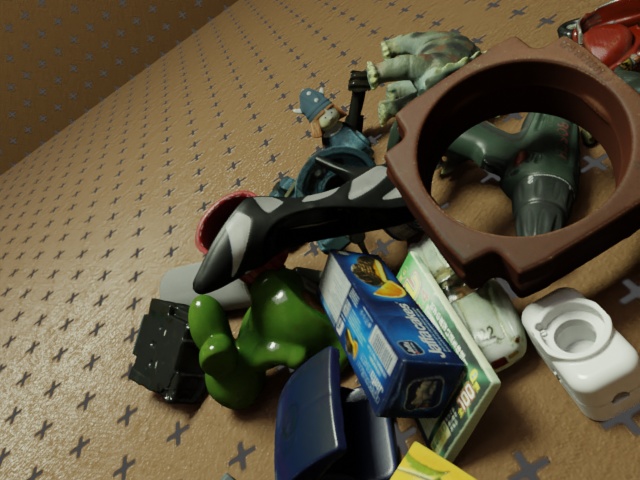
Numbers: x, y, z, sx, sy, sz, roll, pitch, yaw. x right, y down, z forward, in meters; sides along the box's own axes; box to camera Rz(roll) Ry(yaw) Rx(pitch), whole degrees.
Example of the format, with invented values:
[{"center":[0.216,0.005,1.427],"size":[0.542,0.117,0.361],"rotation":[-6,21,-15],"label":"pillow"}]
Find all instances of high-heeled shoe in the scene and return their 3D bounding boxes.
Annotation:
[{"center":[-0.001,-0.002,0.555],"size":[0.145,0.086,0.249],"rotation":[32,61,18],"label":"high-heeled shoe"}]

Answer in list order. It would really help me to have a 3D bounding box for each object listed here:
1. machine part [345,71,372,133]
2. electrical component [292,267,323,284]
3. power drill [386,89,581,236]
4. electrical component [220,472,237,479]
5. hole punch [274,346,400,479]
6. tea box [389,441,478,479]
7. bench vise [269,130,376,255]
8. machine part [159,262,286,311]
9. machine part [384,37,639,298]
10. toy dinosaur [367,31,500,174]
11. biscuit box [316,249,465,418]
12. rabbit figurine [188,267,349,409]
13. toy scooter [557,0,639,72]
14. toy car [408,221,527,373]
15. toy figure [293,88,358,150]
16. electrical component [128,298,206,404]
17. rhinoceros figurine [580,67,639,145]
[{"center":[0.057,-0.201,0.859],"size":[0.039,0.138,0.084],"rotation":[15,48,6],"label":"machine part"},{"center":[-0.020,0.053,0.669],"size":[0.094,0.063,0.021],"rotation":[-35,55,38],"label":"electrical component"},{"center":[0.181,-0.089,0.597],"size":[0.208,0.085,0.232],"rotation":[17,53,24],"label":"power drill"},{"center":[-0.049,0.241,0.436],"size":[0.048,0.119,0.075],"rotation":[-49,38,-17],"label":"electrical component"},{"center":[0.000,0.175,0.499],"size":[0.116,0.092,0.142],"rotation":[-29,39,20],"label":"hole punch"},{"center":[0.112,0.224,0.356],"size":[0.170,0.068,0.098],"rotation":[16,60,49],"label":"tea box"},{"center":[0.000,-0.042,0.727],"size":[0.224,0.128,0.241],"rotation":[-37,30,6],"label":"bench vise"},{"center":[-0.146,0.064,0.766],"size":[0.243,0.079,0.079],"rotation":[-12,42,34],"label":"machine part"},{"center":[0.178,-0.066,0.485],"size":[0.201,0.087,0.202],"rotation":[-33,59,5],"label":"machine part"},{"center":[0.183,-0.259,0.824],"size":[0.192,0.131,0.405],"rotation":[-3,37,17],"label":"toy dinosaur"},{"center":[0.056,0.079,0.509],"size":[0.203,0.063,0.059],"rotation":[-121,45,-60],"label":"biscuit box"},{"center":[-0.067,0.122,0.588],"size":[0.170,0.159,0.121],"rotation":[-48,43,11],"label":"rabbit figurine"},{"center":[0.376,-0.252,0.671],"size":[0.135,0.075,0.184],"rotation":[-14,36,28],"label":"toy scooter"},{"center":[0.142,0.048,0.543],"size":[0.073,0.056,0.202],"rotation":[-30,35,13],"label":"toy car"},{"center":[0.022,-0.163,0.811],"size":[0.058,0.154,0.064],"rotation":[-4,45,43],"label":"toy figure"},{"center":[-0.194,0.141,0.703],"size":[0.134,0.058,0.115],"rotation":[7,79,45],"label":"electrical component"},{"center":[0.350,-0.121,0.548],"size":[0.112,0.073,0.190],"rotation":[-24,33,0],"label":"rhinoceros figurine"}]
